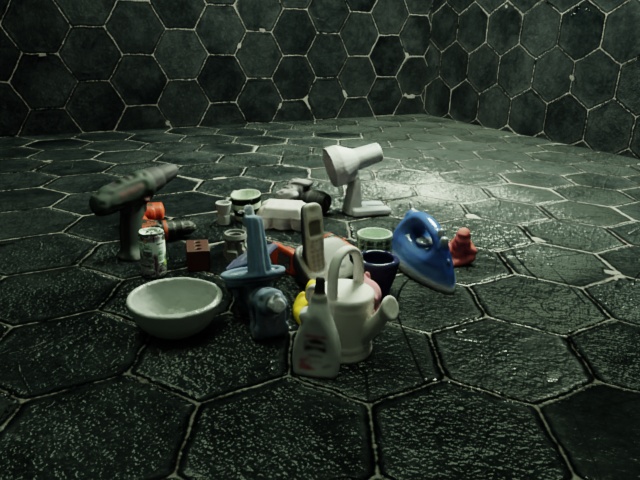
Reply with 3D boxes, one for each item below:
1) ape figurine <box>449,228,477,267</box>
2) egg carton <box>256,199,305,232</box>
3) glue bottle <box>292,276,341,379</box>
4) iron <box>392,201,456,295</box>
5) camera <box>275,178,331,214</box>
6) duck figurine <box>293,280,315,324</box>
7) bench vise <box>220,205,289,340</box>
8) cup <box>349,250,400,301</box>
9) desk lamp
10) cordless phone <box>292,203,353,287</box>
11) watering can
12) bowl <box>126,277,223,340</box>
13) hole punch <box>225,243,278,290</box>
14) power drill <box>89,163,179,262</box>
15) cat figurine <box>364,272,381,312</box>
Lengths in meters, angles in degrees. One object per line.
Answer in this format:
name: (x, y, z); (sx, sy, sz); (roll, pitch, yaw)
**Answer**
ape figurine: (0.340, 0.015, 1.381); (0.077, 0.092, 0.076); (11, 22, 23)
egg carton: (-0.100, -0.070, 1.603); (0.150, 0.069, 0.107); (3, 20, 2)
glue bottle: (-0.004, 0.136, 0.905); (0.078, 0.173, 0.037); (4, 21, 5)
iron: (0.249, 0.010, 1.316); (0.119, 0.141, 0.257); (-5, 21, -17)
camera: (-0.045, -0.125, 1.711); (0.136, 0.101, 0.143); (13, 23, 27)
duck figurine: (-0.010, 0.116, 1.086); (0.078, 0.086, 0.104); (-12, 24, -32)
bench vise: (-0.101, 0.055, 1.048); (0.122, 0.220, 0.206); (-16, 27, -40)
cup: (0.106, 0.075, 1.193); (0.117, 0.095, 0.092); (18, 26, 37)
desk lamp: (0.109, -0.184, 1.721); (0.203, 0.214, 0.117); (-4, 21, -16)
cordless phone: (0.011, 0.004, 1.245); (0.093, 0.185, 0.148); (20, 27, 40)
watering can: (0.051, 0.104, 0.968); (0.172, 0.194, 0.101); (7, 21, 14)
bowl: (-0.260, 0.132, 1.034); (0.167, 0.075, 0.167); (2, 20, 0)
hole punch: (-0.147, 0.055, 1.231); (0.101, 0.091, 0.109); (7, 21, 13)
power drill: (-0.428, -0.065, 1.360); (0.075, 0.208, 0.230); (17, 25, 35)
cat figurine: (0.084, 0.105, 1.078); (0.067, 0.118, 0.128); (5, 21, 9)
